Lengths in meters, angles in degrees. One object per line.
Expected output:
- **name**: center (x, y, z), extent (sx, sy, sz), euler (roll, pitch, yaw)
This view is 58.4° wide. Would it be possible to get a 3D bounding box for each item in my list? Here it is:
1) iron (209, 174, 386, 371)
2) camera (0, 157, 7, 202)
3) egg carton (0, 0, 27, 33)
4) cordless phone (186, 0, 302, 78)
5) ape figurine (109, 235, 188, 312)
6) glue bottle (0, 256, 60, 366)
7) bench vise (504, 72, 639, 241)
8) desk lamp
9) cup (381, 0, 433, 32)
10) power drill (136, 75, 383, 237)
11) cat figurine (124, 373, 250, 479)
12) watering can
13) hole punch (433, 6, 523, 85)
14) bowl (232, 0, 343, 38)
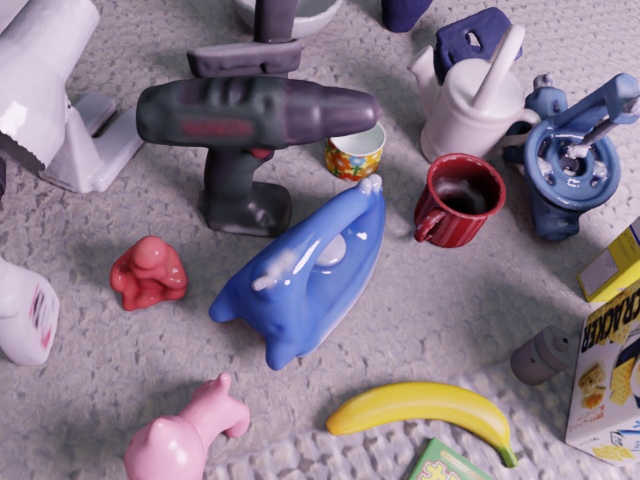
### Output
- **iron**: center (0.005, 0.002, 0.596), extent (0.118, 0.141, 0.259), euler (36, 61, 13)
- **camera**: center (-0.397, -0.101, 0.614), extent (0.143, 0.101, 0.136), euler (-9, 61, -14)
- **egg carton**: center (-0.418, -0.262, 0.724), extent (0.107, 0.069, 0.150), euler (22, 59, 4)
- **cordless phone**: center (-0.092, -0.266, 0.714), extent (0.148, 0.185, 0.094), euler (-14, 63, -17)
- **ape figurine**: center (-0.172, 0.027, 0.581), extent (0.077, 0.092, 0.076), euler (22, 59, 4)
- **glue bottle**: center (-0.272, 0.049, 0.503), extent (0.037, 0.173, 0.078), euler (-1, 60, -9)
- **bench vise**: center (0.288, -0.132, 0.677), extent (0.122, 0.220, 0.207), euler (-14, 63, -17)
- **desk lamp**: center (-0.278, -0.142, 0.592), extent (0.118, 0.213, 0.203), euler (23, 59, 5)
- **cup**: center (0.138, -0.370, 0.867), extent (0.118, 0.095, 0.091), euler (-27, 67, -22)
- **power drill**: center (-0.067, -0.089, 0.599), extent (0.229, 0.208, 0.075), euler (6, 59, -6)
- **cat figurine**: center (-0.116, 0.168, 0.491), extent (0.067, 0.118, 0.128), euler (34, 60, 11)
- **watering can**: center (0.189, -0.177, 0.703), extent (0.173, 0.194, 0.101), euler (8, 58, -4)
- **hole punch**: center (0.221, -0.270, 0.823), extent (0.101, 0.091, 0.108), euler (-10, 62, -15)
- **bowl**: center (-0.052, -0.345, 0.832), extent (0.167, 0.075, 0.167), euler (4, 59, -7)
